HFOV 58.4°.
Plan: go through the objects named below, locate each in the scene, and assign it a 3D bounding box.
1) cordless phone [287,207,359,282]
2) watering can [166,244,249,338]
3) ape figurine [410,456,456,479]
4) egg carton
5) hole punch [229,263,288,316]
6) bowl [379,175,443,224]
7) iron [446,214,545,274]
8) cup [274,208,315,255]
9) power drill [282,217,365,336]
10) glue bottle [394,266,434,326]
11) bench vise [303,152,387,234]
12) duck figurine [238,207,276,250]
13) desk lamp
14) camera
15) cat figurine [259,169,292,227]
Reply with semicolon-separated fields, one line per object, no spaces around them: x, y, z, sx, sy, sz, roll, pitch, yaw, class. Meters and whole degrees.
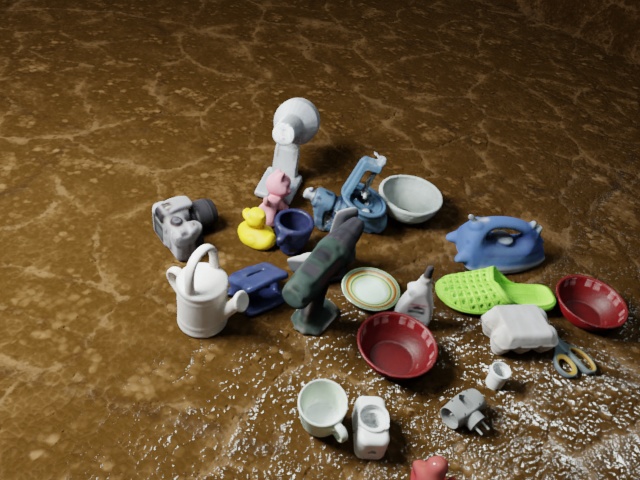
0.011;0.004;1.246;0.148;0.185;0.094;-16;48;-26;cordless phone
-0.217;0.091;1.095;0.173;0.194;0.101;10;42;-1;watering can
0.185;0.384;0.931;0.076;0.092;0.077;-29;55;-36;ape figurine
0.421;0.190;1.212;0.150;0.069;0.107;-1;43;-13;egg carton
-0.132;0.088;1.193;0.109;0.091;0.100;-22;51;-31;hole punch
0.228;-0.093;1.482;0.167;0.075;0.167;6;42;-5;bowl
0.446;-0.004;1.378;0.258;0.141;0.118;1;42;-11;iron
-0.068;-0.003;1.306;0.091;0.095;0.118;23;43;14;cup
0.006;0.082;1.141;0.075;0.208;0.230;28;44;19;power drill
0.203;0.115;1.172;0.078;0.173;0.037;6;42;-5;glue bottle
0.072;-0.107;1.356;0.208;0.220;0.121;-4;43;-16;bench vise
-0.144;-0.033;1.330;0.104;0.086;0.078;36;47;26;duck figurine
-0.081;-0.236;1.472;0.118;0.213;0.203;15;42;5;desk lamp
-0.295;-0.045;1.300;0.137;0.101;0.142;-22;51;-31;camera
-0.111;-0.114;1.402;0.067;0.118;0.128;20;42;11;cat figurine
